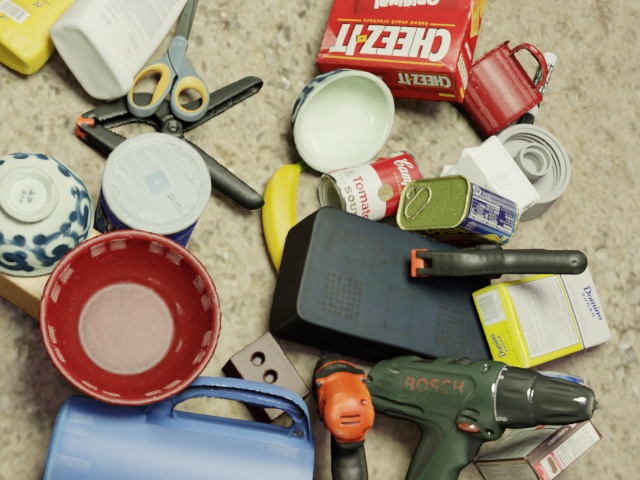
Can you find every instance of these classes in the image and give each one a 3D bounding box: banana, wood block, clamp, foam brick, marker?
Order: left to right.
[{"bbox_3d":[-0.251,0.034,1.046,0.206,0.091,0.090,34,67,-3],"label":"wood block"},{"bbox_3d":[-0.154,-0.105,1.147,0.209,0.036,0.164,-2,64,-15],"label":"clamp"},{"bbox_3d":[-0.055,0.143,1.085,0.053,0.051,0.078,-33,83,-23],"label":"foam brick"},{"bbox_3d":[-0.026,-0.001,1.150,0.069,0.037,0.198,-3,73,-18],"label":"banana"},{"bbox_3d":[0.177,0.022,1.094,0.171,0.120,0.039,2,85,1],"label":"clamp"},{"bbox_3d":[0.264,-0.177,1.302,0.020,0.020,0.121,26,67,-6],"label":"marker"}]

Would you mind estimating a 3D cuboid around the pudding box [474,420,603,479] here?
[{"bbox_3d":[0.224,0.218,1.106,0.090,0.114,0.039,-34,88,-23],"label":"pudding box"}]

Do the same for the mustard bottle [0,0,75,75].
[{"bbox_3d":[-0.291,-0.272,1.156,0.096,0.058,0.191,33,66,7],"label":"mustard bottle"}]

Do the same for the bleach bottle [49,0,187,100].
[{"bbox_3d":[-0.187,-0.268,1.168,0.102,0.068,0.250,59,46,-31],"label":"bleach bottle"}]

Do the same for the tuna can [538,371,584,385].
[{"bbox_3d":[0.239,0.165,1.142,0.086,0.086,0.034,9,71,-13],"label":"tuna can"}]

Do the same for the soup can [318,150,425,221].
[{"bbox_3d":[0.057,-0.054,1.175,0.102,0.069,0.068,-17,77,-20],"label":"soup can"}]

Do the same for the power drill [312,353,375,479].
[{"bbox_3d":[0.024,0.212,1.034,0.057,0.184,0.188,-6,98,-2],"label":"power drill"}]

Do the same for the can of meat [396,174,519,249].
[{"bbox_3d":[0.147,-0.028,1.130,0.083,0.102,0.057,19,76,-36],"label":"can of meat"}]

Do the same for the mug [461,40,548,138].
[{"bbox_3d":[0.214,-0.180,1.241,0.081,0.117,0.093,55,32,1],"label":"mug"}]

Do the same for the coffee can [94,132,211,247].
[{"bbox_3d":[-0.171,-0.033,1.063,0.102,0.140,0.103,5,71,-14],"label":"coffee can"}]

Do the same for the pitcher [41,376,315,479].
[{"bbox_3d":[-0.129,0.211,0.997,0.242,0.145,0.149,13,61,-8],"label":"pitcher"}]

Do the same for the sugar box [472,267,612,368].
[{"bbox_3d":[0.243,0.083,1.155,0.175,0.048,0.093,-6,77,-48],"label":"sugar box"}]

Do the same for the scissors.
[{"bbox_3d":[-0.141,-0.201,1.176,0.096,0.016,0.201,25,57,5],"label":"scissors"}]

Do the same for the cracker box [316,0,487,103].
[{"bbox_3d":[0.102,-0.269,1.222,0.164,0.072,0.213,7,66,21],"label":"cracker box"}]

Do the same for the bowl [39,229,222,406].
[{"bbox_3d":[-0.174,0.075,0.973,0.162,0.055,0.162,4,72,-14],"label":"bowl"}]
